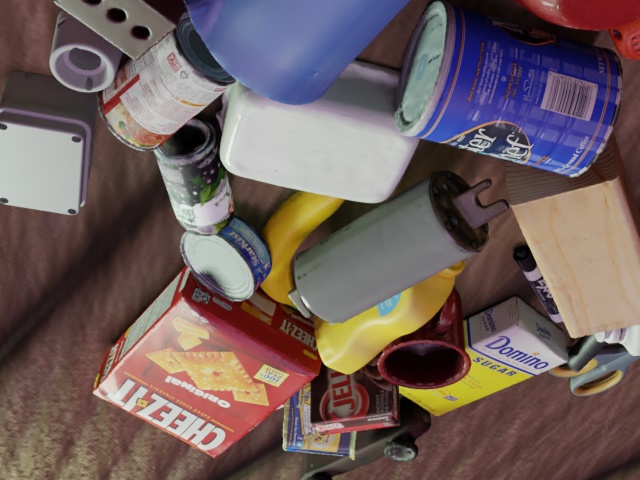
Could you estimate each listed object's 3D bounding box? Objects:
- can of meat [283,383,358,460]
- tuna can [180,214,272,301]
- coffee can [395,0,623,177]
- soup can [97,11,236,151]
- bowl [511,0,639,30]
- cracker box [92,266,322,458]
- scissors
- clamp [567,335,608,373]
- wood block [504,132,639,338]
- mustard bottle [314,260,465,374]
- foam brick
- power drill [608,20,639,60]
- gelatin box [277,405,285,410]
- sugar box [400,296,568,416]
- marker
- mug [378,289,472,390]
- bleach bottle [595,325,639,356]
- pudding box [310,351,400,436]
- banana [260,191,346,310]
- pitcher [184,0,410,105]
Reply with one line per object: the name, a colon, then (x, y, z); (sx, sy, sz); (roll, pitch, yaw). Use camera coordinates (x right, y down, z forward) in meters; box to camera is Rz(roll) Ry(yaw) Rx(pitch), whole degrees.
can of meat: (0.003, 0.192, 1.204); (0.084, 0.057, 0.102); (5, 99, 1)
tuna can: (-0.088, 0.014, 1.004); (0.086, 0.033, 0.086); (25, 141, 22)
coffee can: (0.140, -0.113, 0.805); (0.140, 0.103, 0.103); (13, 140, -13)
soup can: (-0.118, -0.124, 0.834); (0.068, 0.068, 0.102); (31, 133, -31)
bowl: (0.194, -0.190, 0.707); (0.162, 0.055, 0.162); (-10, 152, -6)
cracker box: (-0.119, 0.130, 1.124); (0.164, 0.072, 0.214); (32, 132, -16)
scissors: (0.326, 0.114, 1.148); (0.096, 0.016, 0.202); (19, 139, -19)
clamp: (0.302, 0.081, 1.086); (0.120, 0.039, 0.171); (-14, 130, 14)
wood block: (0.233, -0.012, 0.936); (0.090, 0.091, 0.206); (-14, 138, 19)
mustard bottle: (0.072, 0.048, 1.016); (0.058, 0.096, 0.192); (26, 135, -26)
foam brick: (-0.144, -0.180, 0.778); (0.053, 0.051, 0.078); (-30, 131, 35)
power drill: (0.331, -0.141, 0.797); (0.185, 0.057, 0.187); (-17, 135, 28)
gelatin box: (-0.090, 0.179, 1.244); (0.089, 0.030, 0.073); (-25, 135, 31)
sugar box: (0.168, 0.129, 1.153); (0.177, 0.048, 0.093); (-29, 132, 35)
marker: (0.220, 0.043, 1.064); (0.020, 0.020, 0.121); (-17, 137, 23)
mug: (0.108, 0.087, 1.074); (0.093, 0.081, 0.117); (10, 141, -10)
bleach bottle: (0.387, 0.081, 1.030); (0.250, 0.068, 0.103); (-4, 137, -7)
pudding box: (0.037, 0.145, 1.127); (0.090, 0.113, 0.039); (-10, 143, 16)
banana: (-0.025, 0.003, 1.016); (0.069, 0.037, 0.198); (2, 143, -13)
pitcher: (0.034, -0.208, 0.687); (0.145, 0.149, 0.243); (39, 128, -17)
